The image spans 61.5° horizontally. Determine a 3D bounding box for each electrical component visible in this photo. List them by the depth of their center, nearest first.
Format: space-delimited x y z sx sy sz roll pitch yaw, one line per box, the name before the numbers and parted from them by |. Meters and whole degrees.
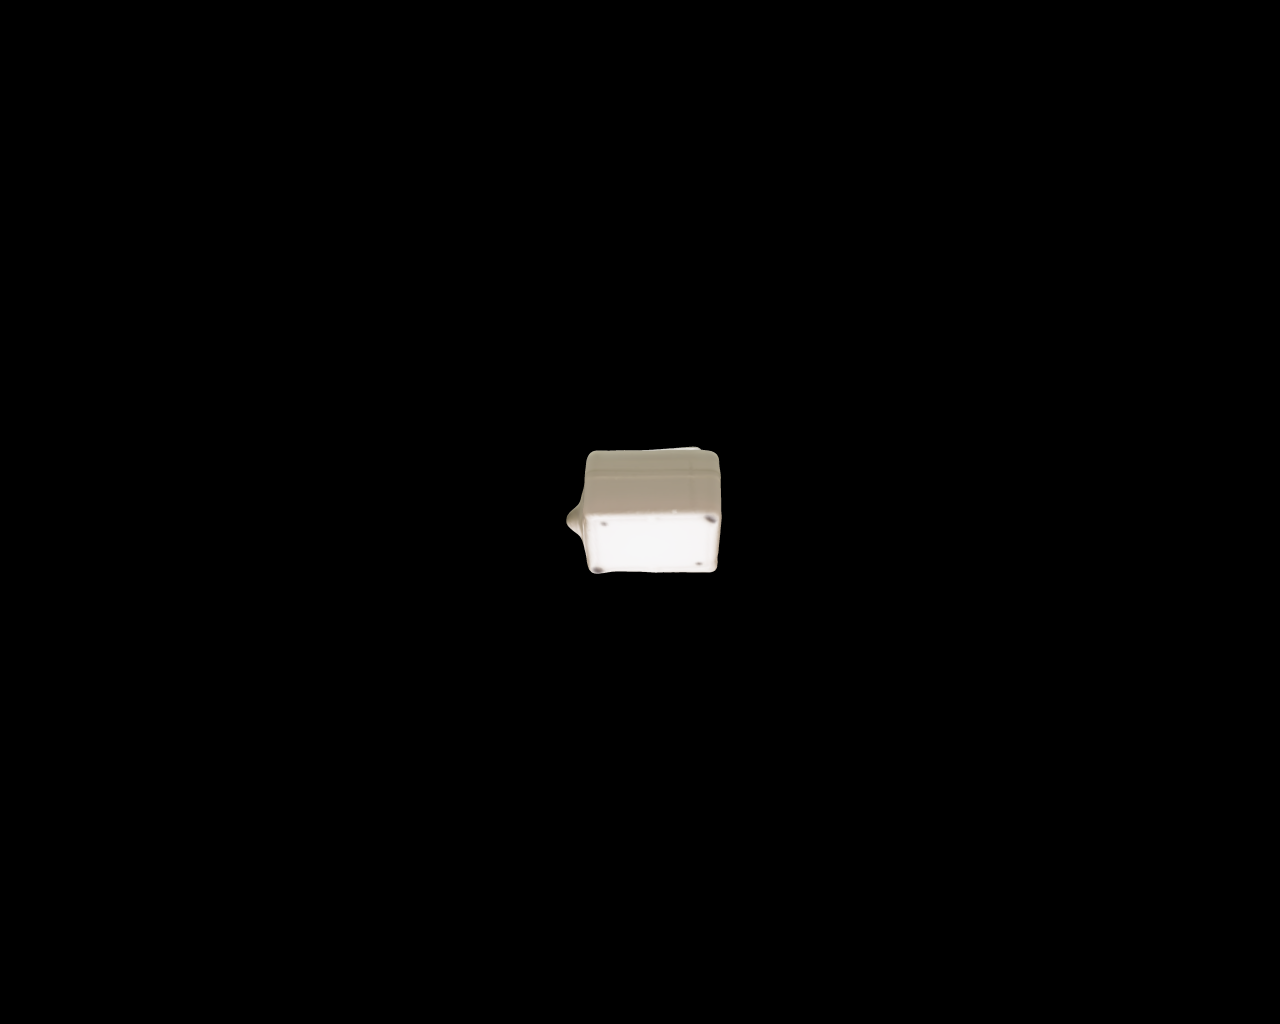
electrical component | 0.001 -0.003 0.650 0.096 0.061 0.061 0 -39 0
